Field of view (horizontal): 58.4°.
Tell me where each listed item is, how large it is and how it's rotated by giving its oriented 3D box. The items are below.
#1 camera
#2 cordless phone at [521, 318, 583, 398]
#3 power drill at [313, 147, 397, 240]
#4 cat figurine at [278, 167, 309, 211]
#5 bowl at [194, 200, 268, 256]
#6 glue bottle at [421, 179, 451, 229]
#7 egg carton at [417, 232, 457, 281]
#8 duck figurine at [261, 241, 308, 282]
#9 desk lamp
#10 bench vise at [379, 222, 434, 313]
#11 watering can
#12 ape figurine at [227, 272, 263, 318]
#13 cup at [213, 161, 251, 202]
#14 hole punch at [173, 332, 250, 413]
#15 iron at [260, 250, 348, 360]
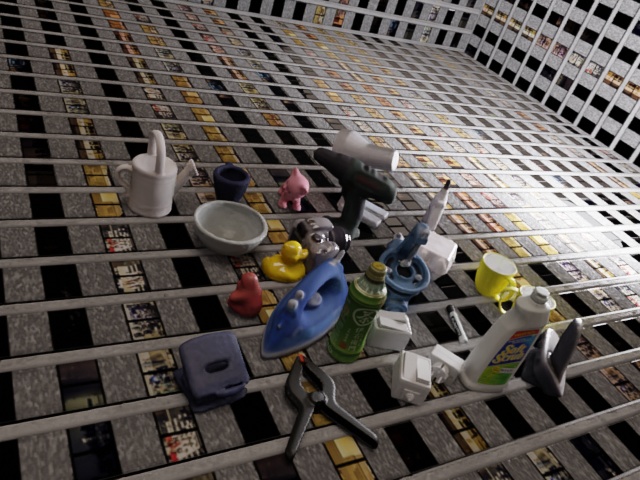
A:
[{"bbox_3d":[0.012,0.005,1.346,0.137,0.101,0.142,-4,40,-32],"label":"camera"},{"bbox_3d":[0.512,0.225,1.209,0.094,0.185,0.148,26,33,10],"label":"cordless phone"},{"bbox_3d":[0.068,-0.111,1.446,0.229,0.208,0.075,16,33,-5],"label":"power drill"},{"bbox_3d":[-0.066,-0.143,1.505,0.067,0.118,0.127,11,34,-13],"label":"cat figurine"},{"bbox_3d":[-0.205,-0.015,1.285,0.167,0.075,0.167,14,33,-9],"label":"bowl"},{"bbox_3d":[0.325,-0.093,1.586,0.037,0.173,0.078,18,33,-2],"label":"glue bottle"},{"bbox_3d":[0.291,0.039,1.472,0.107,0.069,0.150,27,34,11],"label":"egg carton"},{"bbox_3d":[-0.074,0.040,1.263,0.105,0.086,0.077,2,37,-25],"label":"duck figurine"},{"bbox_3d":[0.116,-0.176,1.560,0.203,0.213,0.118,28,34,13],"label":"desk lamp"},{"bbox_3d":[0.181,0.031,1.286,0.122,0.220,0.207,4,36,-23],"label":"bench vise"},{"bbox_3d":[-0.368,-0.158,1.298,0.173,0.194,0.100,-19,49,-44],"label":"watering can"},{"bbox_3d":[-0.143,0.102,1.132,0.078,0.092,0.076,-10,43,-37],"label":"ape figurine"},{"bbox_3d":[-0.229,-0.134,1.428,0.092,0.095,0.117,4,36,-22],"label":"cup"},{"bbox_3d":[-0.175,0.216,0.950,0.109,0.091,0.100,-10,43,-37],"label":"hole punch"},{"bbox_3d":[-0.025,0.119,1.124,0.118,0.141,0.259,30,34,15],"label":"iron"}]
